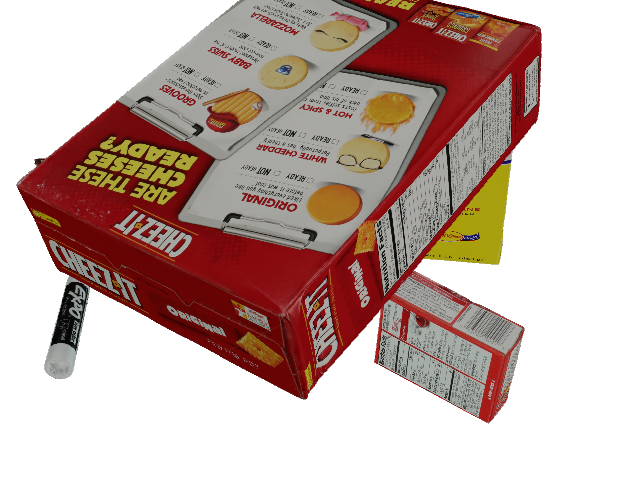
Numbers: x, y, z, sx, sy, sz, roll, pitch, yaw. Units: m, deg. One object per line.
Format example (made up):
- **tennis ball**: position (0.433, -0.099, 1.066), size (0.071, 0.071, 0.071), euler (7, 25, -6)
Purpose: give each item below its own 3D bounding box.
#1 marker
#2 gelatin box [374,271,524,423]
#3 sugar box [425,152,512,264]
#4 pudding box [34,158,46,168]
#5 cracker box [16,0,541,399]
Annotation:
- **marker**: position (-0.172, 0.047, 0.740), size (0.020, 0.020, 0.121), euler (0, 38, -2)
- **gelatin box**: position (0.079, 0.066, 0.674), size (0.089, 0.073, 0.030), euler (27, 52, 23)
- **sugar box**: position (0.106, -0.050, 0.865), size (0.093, 0.048, 0.176), euler (4, -35, 8)
- **pudding box**: position (-0.196, -0.037, 0.936), size (0.089, 0.039, 0.114), euler (-4, 26, -26)
- **cracker box**: position (-0.013, -0.044, 0.533), size (0.164, 0.072, 0.213), euler (23, 55, 30)
